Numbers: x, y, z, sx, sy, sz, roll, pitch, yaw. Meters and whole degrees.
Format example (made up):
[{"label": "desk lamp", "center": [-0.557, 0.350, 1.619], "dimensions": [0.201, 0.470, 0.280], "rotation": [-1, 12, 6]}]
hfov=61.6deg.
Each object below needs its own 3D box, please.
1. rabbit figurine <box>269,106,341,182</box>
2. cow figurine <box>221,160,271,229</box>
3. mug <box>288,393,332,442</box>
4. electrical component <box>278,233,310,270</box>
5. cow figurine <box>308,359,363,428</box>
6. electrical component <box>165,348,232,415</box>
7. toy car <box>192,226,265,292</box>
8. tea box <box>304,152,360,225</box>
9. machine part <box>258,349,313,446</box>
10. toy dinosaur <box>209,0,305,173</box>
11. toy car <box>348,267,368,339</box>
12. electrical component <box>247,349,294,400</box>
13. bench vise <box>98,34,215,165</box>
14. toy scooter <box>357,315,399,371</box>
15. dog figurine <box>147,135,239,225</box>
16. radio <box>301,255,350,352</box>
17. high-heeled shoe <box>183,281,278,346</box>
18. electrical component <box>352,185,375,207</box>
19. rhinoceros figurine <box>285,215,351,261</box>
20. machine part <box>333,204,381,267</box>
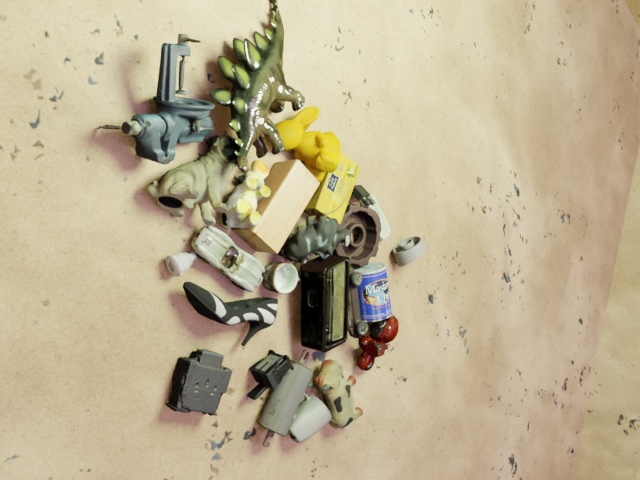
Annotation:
[{"label": "rabbit figurine", "center": [-0.038, -0.240, 1.290], "dimensions": [0.173, 0.122, 0.162], "rotation": [18, 75, -19]}, {"label": "cow figurine", "center": [-0.167, -0.100, 1.206], "dimensions": [0.068, 0.098, 0.167], "rotation": [38, 49, -30]}, {"label": "mug", "center": [-0.040, 0.447, 1.352], "dimensions": [0.107, 0.081, 0.109], "rotation": [-41, 108, -28]}, {"label": "electrical component", "center": [-0.065, 0.025, 1.323], "dimensions": [0.102, 0.045, 0.078], "rotation": [36, 71, -37]}, {"label": "cow figurine", "center": [0.038, 0.403, 1.413], "dimensions": [0.127, 0.086, 0.194], "rotation": [-28, 112, -48]}, {"label": "electrical component", "center": [-0.258, 0.305, 1.162], "dimensions": [0.114, 0.058, 0.134], "rotation": [23, 78, -42]}, {"label": "toy car", "center": [-0.200, 0.044, 1.198], "dimensions": [0.201, 0.056, 0.073], "rotation": [43, 65, -34]}, {"label": "tea box", "center": [0.028, -0.135, 1.381], "dimensions": [0.098, 0.068, 0.169], "rotation": [30, 74, -39]}, {"label": "machine part", "center": [-0.083, 0.382, 1.308], "dimensions": [0.079, 0.079, 0.243], "rotation": [39, 68, -36]}, {"label": "toy dinosaur", "center": [-0.129, -0.347, 1.187], "dimensions": [0.198, 0.105, 0.471], "rotation": [42, 48, -40]}, {"label": "toy car", "center": [0.077, 0.168, 1.430], "dimensions": [0.053, 0.089, 0.202], "rotation": [-15, 104, -40]}, {"label": "electrical component", "center": [-0.129, 0.317, 1.268], "dimensions": [0.119, 0.075, 0.047], "rotation": [-36, 116, -31]}, {"label": "bench vise", "center": [-0.292, -0.275, 1.041], "dimensions": [0.223, 0.129, 0.240], "rotation": [-12, 119, -48]}, {"label": "toy scooter", "center": [0.155, 0.270, 1.496], "dimensions": [0.184, 0.075, 0.135], "rotation": [-54, 150, -20]}, {"label": "dog figurine", "center": [-0.257, -0.148, 1.123], "dimensions": [0.172, 0.121, 0.190], "rotation": [23, 59, -37]}, {"label": "radio", "center": [0.013, 0.158, 1.352], "dimensions": [0.131, 0.073, 0.229], "rotation": [-15, 108, -58]}, {"label": "high-heeled shoe", "center": [-0.188, 0.130, 1.201], "dimensions": [0.248, 0.086, 0.145], "rotation": [53, 56, -35]}, {"label": "electrical component", "center": [0.109, -0.129, 1.461], "dimensions": [0.094, 0.021, 0.063], "rotation": [46, 24, 12]}, {"label": "rhinoceros figurine", "center": [-0.003, -0.004, 1.302], "dimensions": [0.190, 0.073, 0.112], "rotation": [-17, 98, -41]}, {"label": "machine part", "center": [0.089, -0.013, 1.453], "dimensions": [0.179, 0.056, 0.179], "rotation": [-4, 96, -40]}]
